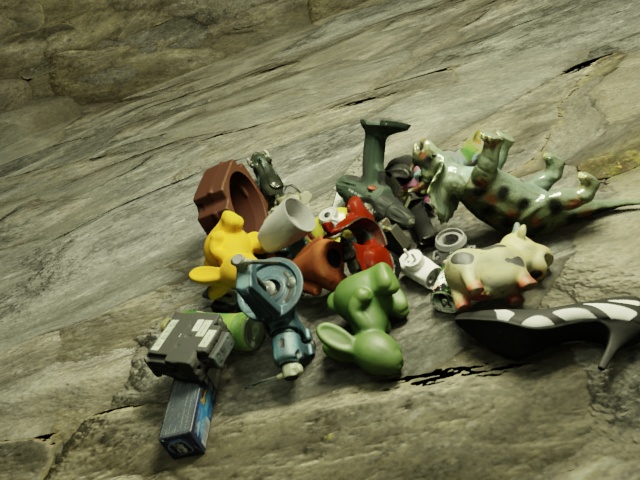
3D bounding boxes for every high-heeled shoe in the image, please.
[{"bbox_3d":[0.338,0.109,0.791,0.249,0.086,0.145,15,47,37],"label":"high-heeled shoe"}]

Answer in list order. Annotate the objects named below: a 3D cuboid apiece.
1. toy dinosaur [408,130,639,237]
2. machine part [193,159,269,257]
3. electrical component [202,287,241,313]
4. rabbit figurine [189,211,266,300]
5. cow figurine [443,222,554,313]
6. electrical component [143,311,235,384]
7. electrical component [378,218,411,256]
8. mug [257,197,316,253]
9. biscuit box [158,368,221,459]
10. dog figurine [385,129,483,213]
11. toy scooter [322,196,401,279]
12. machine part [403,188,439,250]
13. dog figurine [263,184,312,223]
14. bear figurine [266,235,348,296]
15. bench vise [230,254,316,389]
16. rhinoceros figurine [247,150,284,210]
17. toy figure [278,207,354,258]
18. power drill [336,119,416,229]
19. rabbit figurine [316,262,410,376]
[{"bbox_3d":[0.348,-0.075,0.968,0.405,0.192,0.131,27,27,5],"label":"toy dinosaur"},{"bbox_3d":[-0.196,-0.064,1.229,0.087,0.201,0.201,-17,35,17],"label":"machine part"},{"bbox_3d":[-0.186,0.128,1.100,0.119,0.047,0.075,3,42,35],"label":"electrical component"},{"bbox_3d":[-0.177,0.040,1.059,0.162,0.121,0.173,-38,35,-6],"label":"rabbit figurine"},{"bbox_3d":[0.293,0.041,0.879,0.195,0.085,0.127,-7,53,-17],"label":"cow figurine"},{"bbox_3d":[-0.219,0.184,0.929,0.134,0.058,0.115,0,42,29],"label":"electrical component"},{"bbox_3d":[0.136,0.003,1.043,0.078,0.102,0.045,-19,20,50],"label":"electrical component"},{"bbox_3d":[-0.069,-0.027,1.067,0.107,0.081,0.109,-37,5,28],"label":"mug"},{"bbox_3d":[-0.218,0.266,0.921,0.063,0.059,0.203,-15,35,11],"label":"biscuit box"},{"bbox_3d":[0.270,-0.160,1.175,0.219,0.108,0.192,-35,33,-24],"label":"dog figurine"},{"bbox_3d":[0.067,0.009,0.961,0.135,0.184,0.075,-7,-14,-44],"label":"toy scooter"},{"bbox_3d":[0.196,-0.037,1.085,0.039,0.084,0.139,6,37,-22],"label":"machine part"},{"bbox_3d":[-0.087,-0.047,1.254,0.172,0.121,0.191,-30,20,-15],"label":"dog figurine"},{"bbox_3d":[-0.021,0.071,1.045,0.196,0.132,0.120,-28,48,45],"label":"bear figurine"},{"bbox_3d":[-0.084,0.109,0.882,0.129,0.240,0.224,-9,56,15],"label":"bench vise"},{"bbox_3d":[-0.143,-0.164,1.416,0.073,0.112,0.190,-27,42,0],"label":"rhinoceros figurine"},{"bbox_3d":[-0.004,-0.007,1.118,0.180,0.082,0.089,-36,-4,30],"label":"toy figure"},{"bbox_3d":[0.130,-0.142,1.111,0.086,0.207,0.232,-5,17,-35],"label":"power drill"},{"bbox_3d":[0.074,0.141,0.873,0.159,0.121,0.170,-13,50,3],"label":"rabbit figurine"}]
